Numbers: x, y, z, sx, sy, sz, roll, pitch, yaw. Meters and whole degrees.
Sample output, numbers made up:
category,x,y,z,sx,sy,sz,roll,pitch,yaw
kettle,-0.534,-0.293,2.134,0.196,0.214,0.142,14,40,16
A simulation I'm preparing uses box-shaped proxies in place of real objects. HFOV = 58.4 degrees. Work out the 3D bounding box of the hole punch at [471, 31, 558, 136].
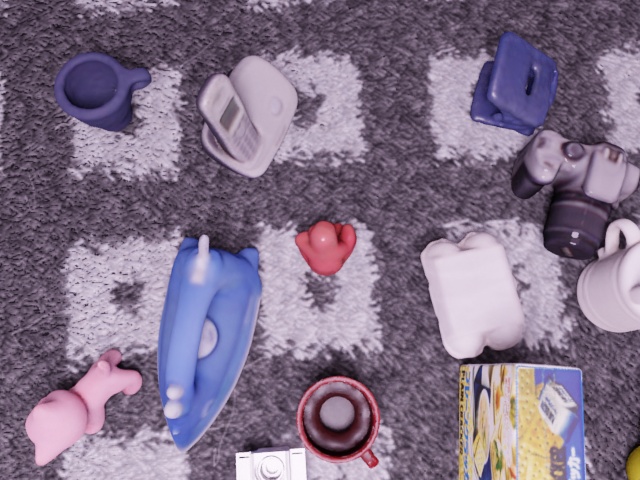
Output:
category,x,y,z,sx,sy,sz,roll,pitch,yaw
hole punch,0.265,-0.208,0.761,0.101,0.091,0.109,16,78,3

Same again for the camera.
category,x,y,z,sx,sy,sz,roll,pitch,yaw
camera,0.318,-0.054,0.723,0.143,0.101,0.137,20,78,4

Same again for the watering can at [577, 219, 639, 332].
category,x,y,z,sx,sy,sz,roll,pitch,yaw
watering can,0.389,0.055,0.652,0.101,0.194,0.173,-44,81,-9

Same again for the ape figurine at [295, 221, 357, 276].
category,x,y,z,sx,sy,sz,roll,pitch,yaw
ape figurine,0.007,0.003,0.712,0.078,0.092,0.076,11,78,2

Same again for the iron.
category,x,y,z,sx,sy,sz,roll,pitch,yaw
iron,-0.143,0.119,0.659,0.118,0.141,0.258,9,78,2

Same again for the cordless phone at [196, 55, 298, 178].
category,x,y,z,sx,sy,sz,roll,pitch,yaw
cordless phone,-0.092,-0.170,0.701,0.094,0.185,0.148,21,78,4

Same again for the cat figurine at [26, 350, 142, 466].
category,x,y,z,sx,sy,sz,roll,pitch,yaw
cat figurine,-0.278,0.187,0.654,0.067,0.118,0.128,38,80,8

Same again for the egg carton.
category,x,y,z,sx,sy,sz,roll,pitch,yaw
egg carton,0.189,0.066,0.711,0.107,0.069,0.150,-13,78,-3

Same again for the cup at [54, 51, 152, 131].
category,x,y,z,sx,sy,sz,roll,pitch,yaw
cup,-0.270,-0.187,0.748,0.118,0.095,0.091,-17,78,-4
